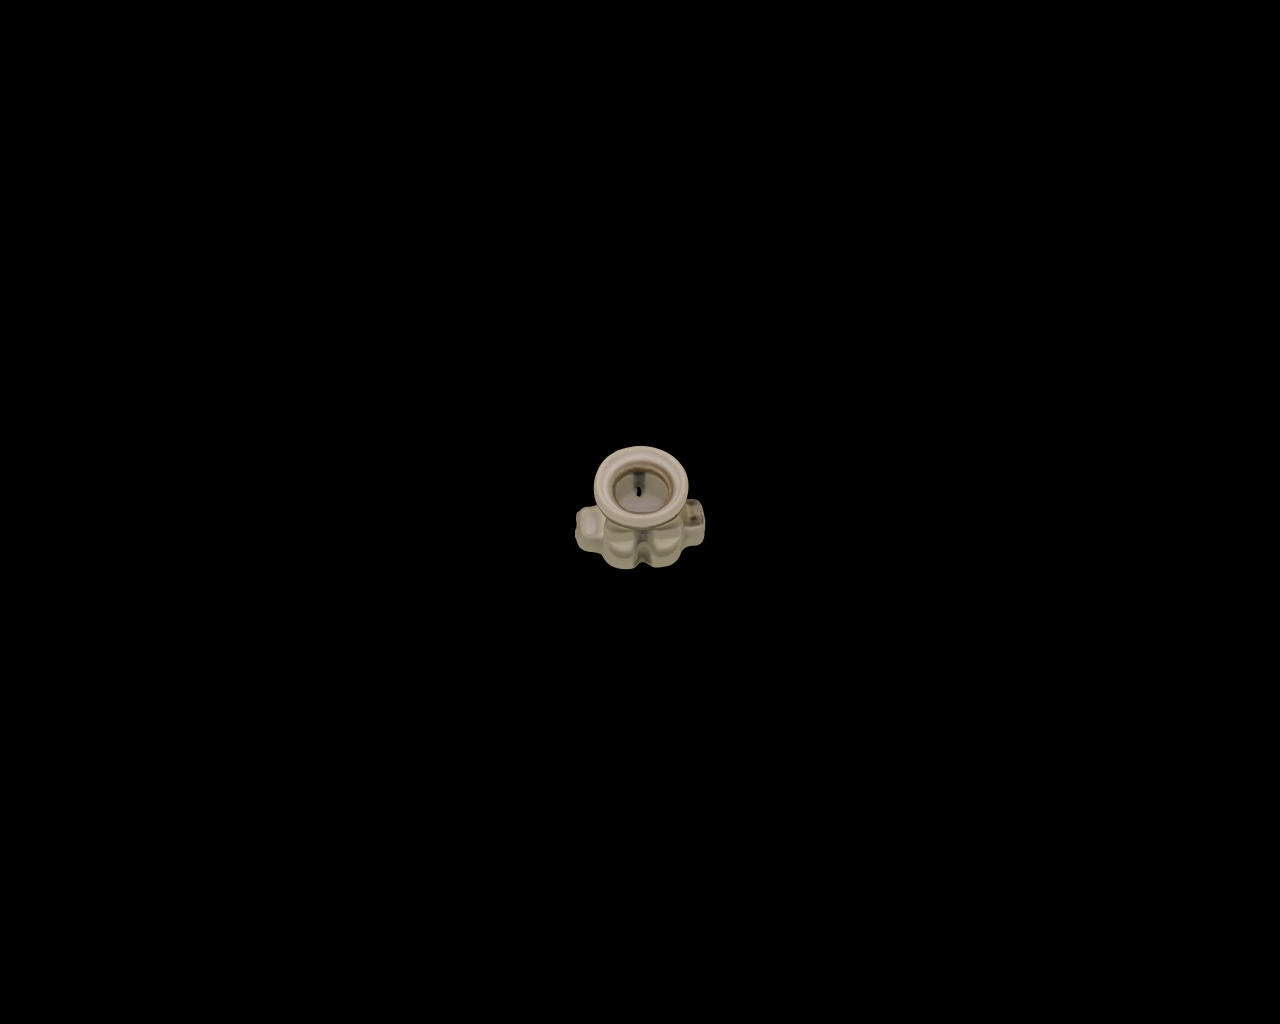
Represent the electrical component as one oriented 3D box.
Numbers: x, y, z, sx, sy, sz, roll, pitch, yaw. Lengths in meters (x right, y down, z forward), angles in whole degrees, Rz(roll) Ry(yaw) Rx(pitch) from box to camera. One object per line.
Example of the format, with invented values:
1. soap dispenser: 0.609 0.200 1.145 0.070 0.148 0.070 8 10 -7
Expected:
1. electrical component: 0.001 -0.003 0.650 0.078 0.058 0.056 -3 -34 -2
